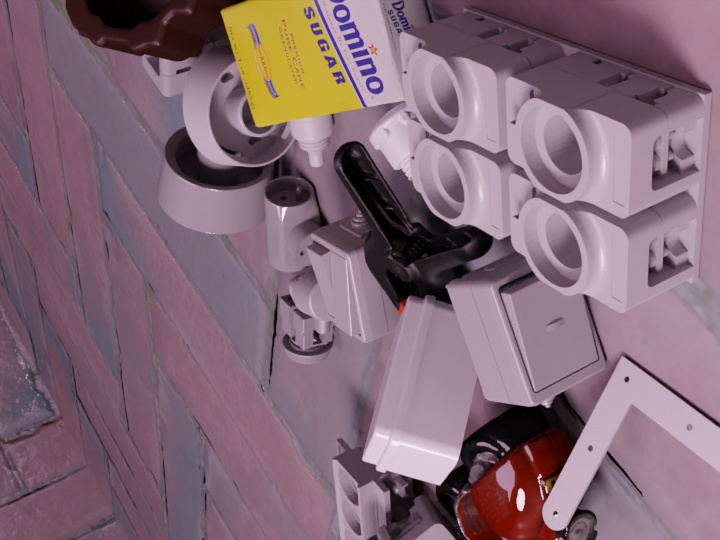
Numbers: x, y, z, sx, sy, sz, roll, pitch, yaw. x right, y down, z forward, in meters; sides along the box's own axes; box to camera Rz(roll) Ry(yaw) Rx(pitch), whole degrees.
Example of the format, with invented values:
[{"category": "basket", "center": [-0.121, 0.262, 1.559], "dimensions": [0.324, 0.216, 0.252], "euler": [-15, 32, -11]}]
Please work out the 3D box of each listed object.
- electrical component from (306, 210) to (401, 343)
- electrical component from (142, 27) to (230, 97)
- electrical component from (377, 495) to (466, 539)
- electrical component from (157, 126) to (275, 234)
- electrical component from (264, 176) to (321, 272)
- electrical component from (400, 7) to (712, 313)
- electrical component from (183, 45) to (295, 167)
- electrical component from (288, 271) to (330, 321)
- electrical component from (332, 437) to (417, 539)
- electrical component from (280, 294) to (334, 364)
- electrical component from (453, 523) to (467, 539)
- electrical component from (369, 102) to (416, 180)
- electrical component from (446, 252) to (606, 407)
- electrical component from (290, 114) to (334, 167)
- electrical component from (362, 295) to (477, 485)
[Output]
[{"category": "electrical component", "center": [0.000, 0.000, 0.839], "dimensions": [0.062, 0.061, 0.096], "euler": [31, 138, 53]}, {"category": "electrical component", "center": [-0.136, -0.189, 0.916], "dimensions": [0.050, 0.089, 0.055], "euler": [54, 153, 27]}, {"category": "electrical component", "center": [0.062, 0.224, 0.806], "dimensions": [0.089, 0.050, 0.055], "euler": [50, -179, -18]}, {"category": "electrical component", "center": [-0.128, -0.091, 0.971], "dimensions": [0.108, 0.108, 0.060], "euler": [50, 145, 32]}, {"category": "electrical component", "center": [-0.052, -0.030, 0.941], "dimensions": [0.079, 0.043, 0.077], "euler": [46, 149, 36]}, {"category": "electrical component", "center": [0.095, -0.065, 0.588], "dimensions": [0.186, 0.060, 0.105], "euler": [37, 142, 48]}, {"category": "electrical component", "center": [-0.097, -0.133, 0.883], "dimensions": [0.064, 0.099, 0.099], "euler": [20, 129, 50]}, {"category": "electrical component", "center": [-0.042, 0.020, 0.968], "dimensions": [0.078, 0.040, 0.040], "euler": [20, 129, 58]}, {"category": "electrical component", "center": [0.016, 0.216, 0.993], "dimensions": [0.079, 0.063, 0.121], "euler": [41, 145, 44]}, {"category": "electrical component", "center": [-0.049, 0.054, 1.007], "dimensions": [0.066, 0.048, 0.055], "euler": [40, 137, 45]}, {"category": "electrical component", "center": [0.082, 0.257, 0.875], "dimensions": [0.044, 0.079, 0.077], "euler": [15, 125, 50]}, {"category": "electrical component", "center": [0.040, -0.079, 0.711], "dimensions": [0.062, 0.048, 0.048], "euler": [56, 155, 6]}, {"category": "electrical component", "center": [0.106, 0.040, 0.657], "dimensions": [0.061, 0.062, 0.096], "euler": [-4, 107, 65]}, {"category": "electrical component", "center": [-0.038, -0.110, 0.852], "dimensions": [0.035, 0.035, 0.061], "euler": [40, 147, 45]}, {"category": "electrical component", "center": [0.045, 0.083, 0.744], "dimensions": [0.078, 0.057, 0.113], "euler": [105, -179, -65]}]
